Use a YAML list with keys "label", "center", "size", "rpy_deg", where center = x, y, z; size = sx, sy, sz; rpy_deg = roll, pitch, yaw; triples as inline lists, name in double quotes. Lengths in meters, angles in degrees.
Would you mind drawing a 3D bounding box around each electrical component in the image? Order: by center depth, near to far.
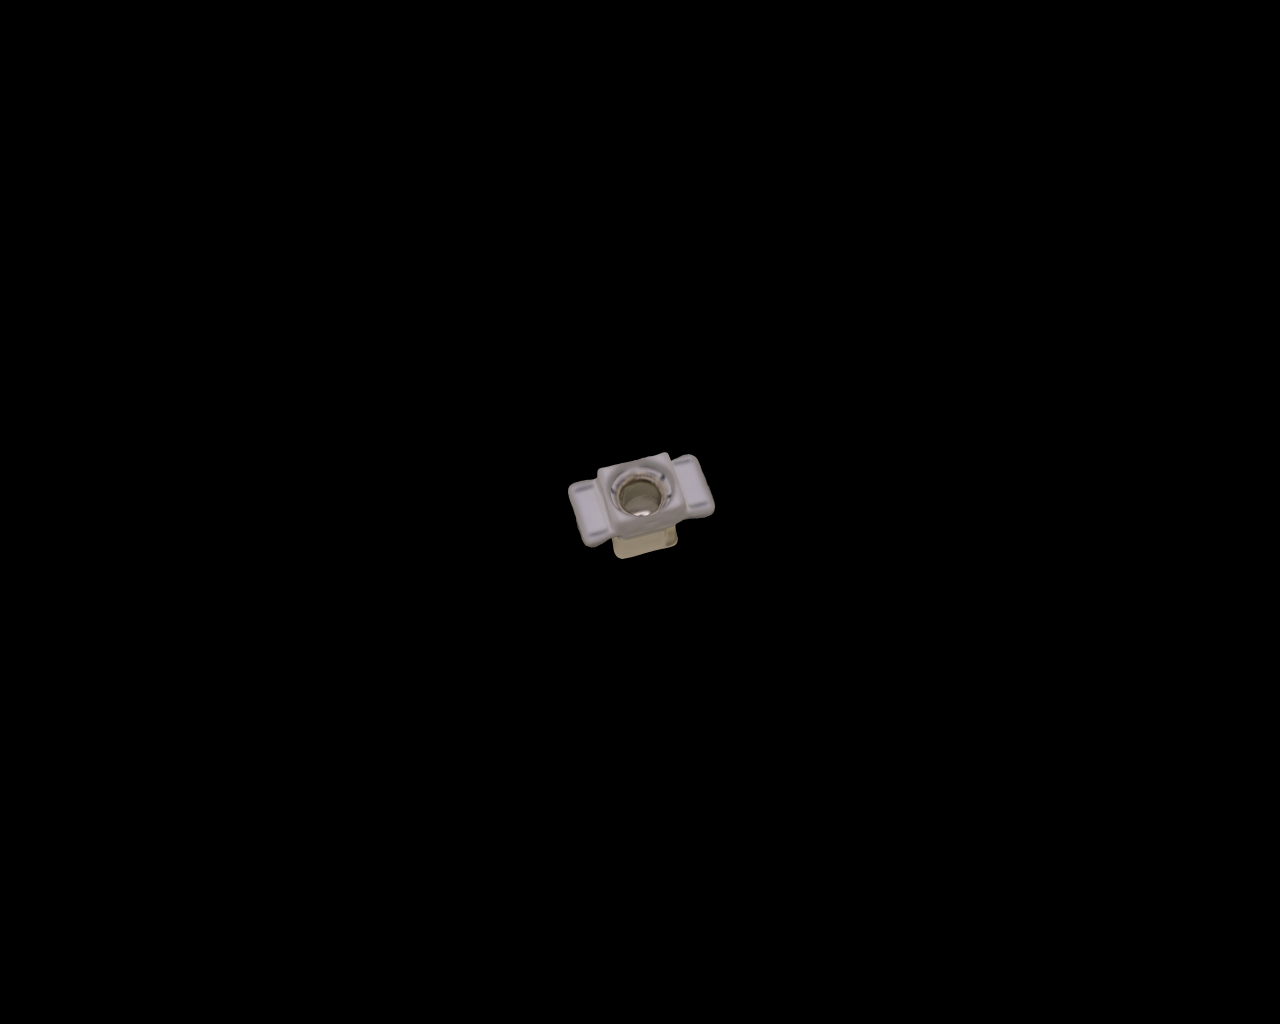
- label: "electrical component"
  center: [0.001, -0.003, 0.650]
  size: [0.081, 0.042, 0.063]
  rpy_deg: [-14, -26, -7]
